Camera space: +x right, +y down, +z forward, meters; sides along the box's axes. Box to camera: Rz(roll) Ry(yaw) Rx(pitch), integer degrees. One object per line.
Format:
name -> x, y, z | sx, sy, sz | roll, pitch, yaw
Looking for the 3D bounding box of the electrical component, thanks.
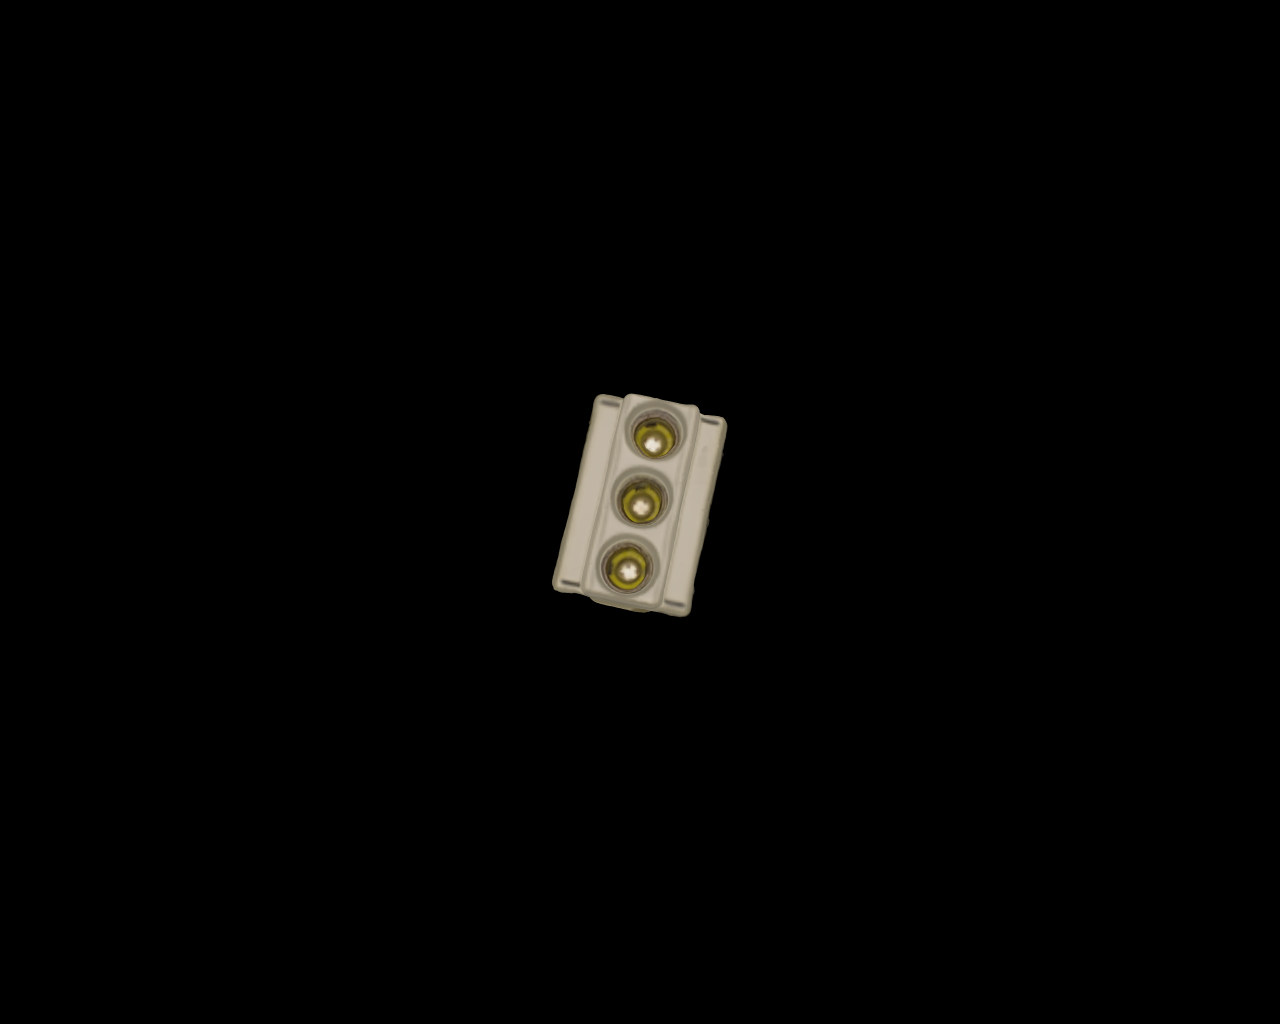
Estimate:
electrical component -> 0.001, -0.003, 0.650 | 0.079, 0.121, 0.063 | 11, -11, 2
